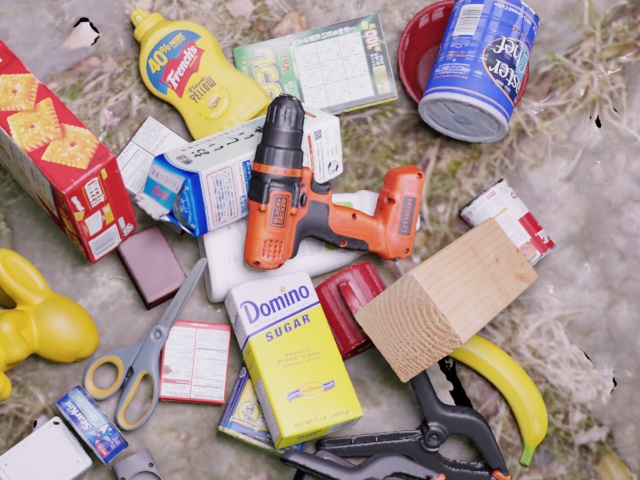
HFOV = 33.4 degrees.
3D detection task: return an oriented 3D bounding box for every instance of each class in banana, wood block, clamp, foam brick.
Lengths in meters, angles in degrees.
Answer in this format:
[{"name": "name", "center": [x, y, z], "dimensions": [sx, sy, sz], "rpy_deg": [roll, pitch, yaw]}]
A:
[{"name": "banana", "center": [0.198, 0.160, 1.212], "dimensions": [0.069, 0.037, 0.198], "rpy_deg": [-38, 85, -15]}, {"name": "wood block", "center": [0.140, 0.059, 1.143], "dimensions": [0.090, 0.091, 0.205], "rpy_deg": [53, 36, 6]}, {"name": "clamp", "center": [0.122, 0.201, 1.168], "dimensions": [0.210, 0.036, 0.165], "rpy_deg": [24, 103, -8]}, {"name": "foam brick", "center": [-0.185, 0.030, 1.176], "dimensions": [0.051, 0.053, 0.078], "rpy_deg": [-28, 84, -14]}, {"name": "clamp", "center": [0.045, 0.271, 1.086], "dimensions": [0.171, 0.039, 0.120], "rpy_deg": [0, 76, -10]}]

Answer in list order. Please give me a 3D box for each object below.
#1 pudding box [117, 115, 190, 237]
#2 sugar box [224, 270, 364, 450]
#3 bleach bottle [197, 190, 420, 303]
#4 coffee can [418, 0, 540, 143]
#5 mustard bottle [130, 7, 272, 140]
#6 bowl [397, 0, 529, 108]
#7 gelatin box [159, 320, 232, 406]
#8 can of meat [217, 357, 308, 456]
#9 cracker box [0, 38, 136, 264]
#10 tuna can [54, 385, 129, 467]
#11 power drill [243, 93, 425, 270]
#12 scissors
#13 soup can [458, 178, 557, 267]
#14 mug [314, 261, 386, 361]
[{"name": "pudding box", "center": [-0.175, -0.073, 1.209], "dimensions": [0.113, 0.039, 0.090], "rpy_deg": [35, 75, 1]}, {"name": "sugar box", "center": [-0.029, 0.122, 1.124], "dimensions": [0.093, 0.048, 0.176], "rpy_deg": [-12, 66, -22]}, {"name": "bleach bottle", "center": [-0.008, 0.001, 1.206], "dimensions": [0.250, 0.068, 0.102], "rpy_deg": [-8, 78, -13]}, {"name": "coffee can", "center": [0.179, -0.194, 1.199], "dimensions": [0.103, 0.103, 0.140], "rpy_deg": [21, 74, -4]}, {"name": "mustard bottle", "center": [-0.150, -0.194, 1.226], "dimensions": [0.096, 0.058, 0.191], "rpy_deg": [-44, 83, 9]}, {"name": "bowl", "center": [0.166, -0.205, 1.283], "dimensions": [0.162, 0.055, 0.162], "rpy_deg": [2, 77, -8]}, {"name": "gelatin box", "center": [-0.137, 0.134, 1.170], "dimensions": [0.073, 0.030, 0.089], "rpy_deg": [6, 79, -8]}, {"name": "can of meat", "center": [-0.052, 0.185, 1.158], "dimensions": [0.102, 0.057, 0.084], "rpy_deg": [22, 76, -3]}, {"name": "cracker box", "center": [-0.287, -0.097, 1.106], "dimensions": [0.072, 0.164, 0.214], "rpy_deg": [-39, 70, -17]}, {"name": "tuna can", "center": [-0.238, 0.193, 1.112], "dimensions": [0.033, 0.086, 0.086], "rpy_deg": [-39, 86, -17]}, {"name": "power drill", "center": [0.015, -0.054, 1.134], "dimensions": [0.187, 0.057, 0.184], "rpy_deg": [6, 100, -21]}, {"name": "scissors", "center": [-0.191, 0.102, 1.143], "dimensions": [0.096, 0.016, 0.202], "rpy_deg": [17, 92, 14]}, {"name": "soup can", "center": [0.217, -0.013, 1.240], "dimensions": [0.068, 0.068, 0.102], "rpy_deg": [-35, 84, -15]}, {"name": "mug", "center": [0.039, 0.075, 1.170], "dimensions": [0.093, 0.117, 0.081], "rpy_deg": [-30, 78, 2]}]
